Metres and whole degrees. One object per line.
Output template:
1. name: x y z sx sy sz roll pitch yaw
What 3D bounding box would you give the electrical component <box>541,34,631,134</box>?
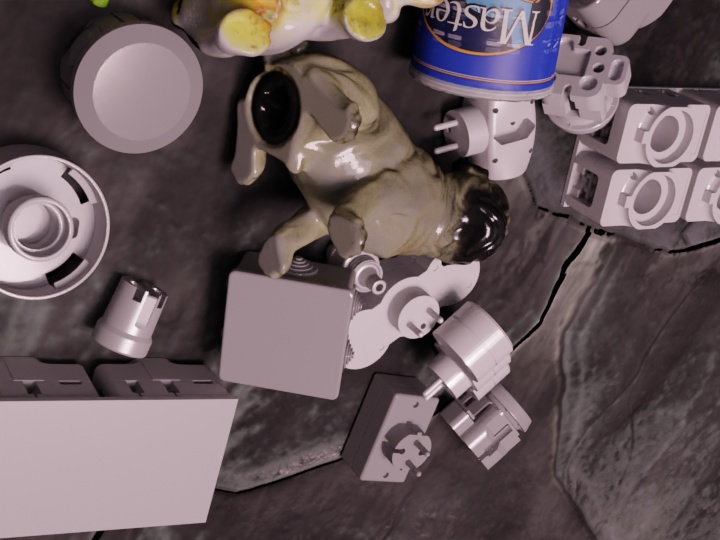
1. electrical component: 0.168 -0.141 0.827 0.057 0.078 0.058 56 50 -60

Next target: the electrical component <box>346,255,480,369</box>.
1. electrical component: 0.037 0.028 0.834 0.138 0.074 0.052 -35 128 -11

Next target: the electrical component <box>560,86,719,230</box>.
1. electrical component: 0.274 -0.097 0.920 0.186 0.060 0.105 -4 117 -29

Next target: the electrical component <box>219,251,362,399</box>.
1. electrical component: -0.051 0.038 0.780 0.100 0.048 0.099 10 113 2

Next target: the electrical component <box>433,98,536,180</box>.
1. electrical component: 0.090 -0.107 0.813 0.079 0.043 0.077 -17 123 -23

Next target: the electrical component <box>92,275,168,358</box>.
1. electrical component: -0.157 0.032 0.741 0.040 0.040 0.046 21 97 -37

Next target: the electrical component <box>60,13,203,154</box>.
1. electrical component: -0.142 -0.116 0.663 0.080 0.051 0.080 -14 121 -25

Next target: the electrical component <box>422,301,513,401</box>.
1. electrical component: 0.079 0.078 0.868 0.074 0.052 0.138 -41 164 -6

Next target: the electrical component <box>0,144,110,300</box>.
1. electrical component: -0.210 -0.029 0.676 0.099 0.064 0.099 -8 105 -31

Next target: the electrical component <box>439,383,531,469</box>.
1. electrical component: 0.113 0.132 0.947 0.057 0.058 0.078 -41 129 -2

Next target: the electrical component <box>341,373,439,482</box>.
1. electrical component: 0.034 0.141 0.891 0.047 0.076 0.083 11 109 -35

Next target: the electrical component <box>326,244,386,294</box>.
1. electrical component: 0.000 0.000 0.804 0.035 0.061 0.035 -14 121 -24

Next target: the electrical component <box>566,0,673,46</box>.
1. electrical component: 0.200 -0.221 0.812 0.059 0.054 0.095 34 95 -39

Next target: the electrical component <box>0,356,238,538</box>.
1. electrical component: -0.193 0.122 0.753 0.186 0.060 0.105 4 113 -33
